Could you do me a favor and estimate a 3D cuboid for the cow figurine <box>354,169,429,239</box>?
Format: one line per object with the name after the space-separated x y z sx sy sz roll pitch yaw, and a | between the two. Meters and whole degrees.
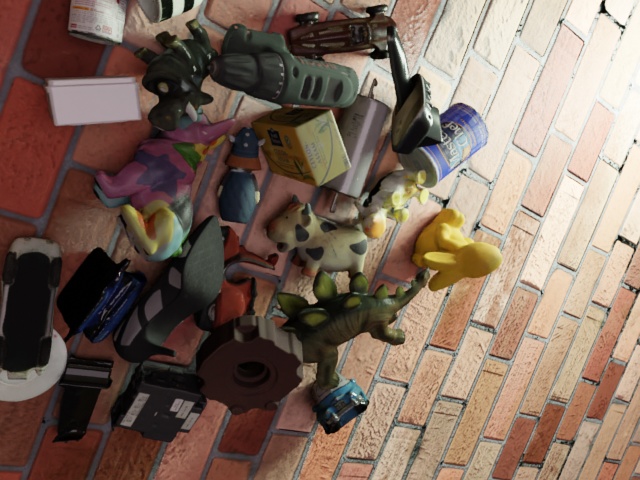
0.115 -0.068 0.972 0.167 0.098 0.068 -39 126 -29 | cow figurine

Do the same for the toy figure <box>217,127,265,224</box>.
-0.128 -0.104 0.867 0.064 0.058 0.154 6 96 -36 | toy figure

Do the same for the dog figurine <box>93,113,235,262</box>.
-0.207 -0.094 0.788 0.219 0.108 0.191 -36 92 -20 | dog figurine

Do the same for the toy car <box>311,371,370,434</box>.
0.028 0.305 1.032 0.109 0.161 0.103 -35 74 -7 | toy car

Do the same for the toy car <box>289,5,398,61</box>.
0.044 -0.341 0.899 0.202 0.053 0.089 -16 114 -26 | toy car

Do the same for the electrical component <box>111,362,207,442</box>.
-0.257 0.268 0.881 0.134 0.058 0.115 26 109 -31 | electrical component

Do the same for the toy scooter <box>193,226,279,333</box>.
-0.137 0.068 0.899 0.135 0.075 0.183 4 97 -28 | toy scooter

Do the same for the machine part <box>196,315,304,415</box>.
-0.113 0.207 0.877 0.179 0.056 0.179 -4 121 -7 | machine part

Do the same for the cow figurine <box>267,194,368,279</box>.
-0.002 -0.003 0.947 0.195 0.086 0.127 10 105 -28 | cow figurine

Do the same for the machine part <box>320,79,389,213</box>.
0.059 -0.162 0.939 0.079 0.079 0.243 16 97 -31 | machine part

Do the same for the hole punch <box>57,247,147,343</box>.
-0.310 0.088 0.790 0.142 0.116 0.092 -52 129 -6 | hole punch

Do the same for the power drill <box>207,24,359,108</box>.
-0.073 -0.250 0.764 0.232 0.208 0.085 0 114 -31 | power drill

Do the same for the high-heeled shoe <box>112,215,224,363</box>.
-0.239 0.074 0.837 0.086 0.145 0.248 34 70 -51 | high-heeled shoe

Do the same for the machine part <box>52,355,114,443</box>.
-0.374 0.249 0.840 0.084 0.039 0.138 17 94 -36 | machine part

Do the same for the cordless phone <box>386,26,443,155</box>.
0.144 -0.253 0.903 0.089 0.147 0.184 -10 133 17 | cordless phone

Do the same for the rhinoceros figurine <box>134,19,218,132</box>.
-0.195 -0.224 0.741 0.073 0.190 0.112 -12 132 18 | rhinoceros figurine

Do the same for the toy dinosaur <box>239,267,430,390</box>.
-0.007 0.165 0.960 0.471 0.105 0.198 -31 126 -2 | toy dinosaur

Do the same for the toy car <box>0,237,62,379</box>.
-0.412 0.097 0.757 0.073 0.056 0.201 8 91 -29 | toy car

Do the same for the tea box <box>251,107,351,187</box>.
-0.033 -0.150 0.839 0.068 0.170 0.098 -31 115 -18 | tea box

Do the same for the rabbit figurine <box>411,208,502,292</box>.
0.267 0.025 1.051 0.162 0.173 0.121 -29 119 -24 | rabbit figurine
